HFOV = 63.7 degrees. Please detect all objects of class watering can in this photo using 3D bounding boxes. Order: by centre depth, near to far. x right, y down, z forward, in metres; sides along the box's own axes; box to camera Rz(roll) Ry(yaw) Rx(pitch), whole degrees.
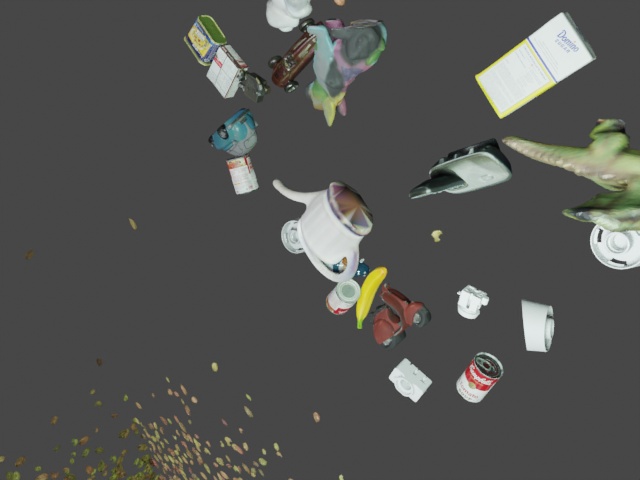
[{"bbox_3d":[0.004,-0.065,1.282,0.220,0.105,0.352,-47,66,39],"label":"watering can"}]

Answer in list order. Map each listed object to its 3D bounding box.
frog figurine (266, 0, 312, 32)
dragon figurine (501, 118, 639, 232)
[{"bbox_3d":[-0.066,-0.532,1.145,0.139,0.123,0.156,48,171,28],"label":"frog figurine"},{"bbox_3d":[0.444,-0.091,0.780,0.412,0.246,0.120,13,123,35],"label":"dragon figurine"}]
